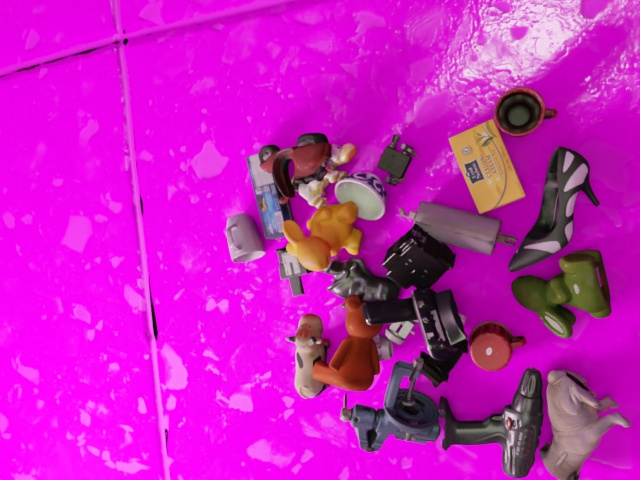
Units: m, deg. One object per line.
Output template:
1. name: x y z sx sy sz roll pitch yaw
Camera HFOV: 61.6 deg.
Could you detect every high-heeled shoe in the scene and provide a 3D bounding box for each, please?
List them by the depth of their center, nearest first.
1. high-heeled shoe: 0.434 -0.060 1.050 0.249 0.086 0.145 -41 96 1

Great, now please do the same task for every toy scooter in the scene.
1. toy scooter: -0.052 -0.151 1.164 0.184 0.075 0.135 -9 85 31

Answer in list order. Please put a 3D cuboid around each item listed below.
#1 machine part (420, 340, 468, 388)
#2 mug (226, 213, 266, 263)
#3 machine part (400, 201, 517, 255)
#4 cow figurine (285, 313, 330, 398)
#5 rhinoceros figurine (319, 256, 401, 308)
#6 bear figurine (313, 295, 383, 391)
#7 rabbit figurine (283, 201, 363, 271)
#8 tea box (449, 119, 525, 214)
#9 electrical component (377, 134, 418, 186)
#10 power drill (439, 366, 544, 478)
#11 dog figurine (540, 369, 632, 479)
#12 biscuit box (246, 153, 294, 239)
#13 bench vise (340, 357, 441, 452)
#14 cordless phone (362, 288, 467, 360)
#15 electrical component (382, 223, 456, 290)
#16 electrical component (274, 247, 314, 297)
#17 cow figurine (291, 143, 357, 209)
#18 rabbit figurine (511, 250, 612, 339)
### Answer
1. machine part: 0.262 0.254 1.150 0.084 0.039 0.138 46 126 15
2. mug: -0.189 -0.008 1.271 0.081 0.109 0.107 -26 72 25
3. machine part: 0.283 -0.026 1.117 0.243 0.079 0.079 15 98 18
4. cow figurine: -0.024 0.261 1.216 0.086 0.127 0.194 3 97 16
5. rhinoceros figurine: 0.083 0.097 1.196 0.190 0.073 0.112 20 101 16
6. bear figurine: 0.070 0.213 1.137 0.132 0.120 0.195 -4 79 63
7. rabbit figurine: -0.002 -0.003 1.156 0.163 0.173 0.121 9 132 18
8. tea box: 0.340 -0.147 1.094 0.098 0.068 0.169 -24 86 18
9. electrical component: 0.167 -0.169 1.165 0.078 0.045 0.102 34 104 13
10. power drill: 0.355 0.371 1.122 0.207 0.086 0.231 -2 95 12
11. dog figurine: 0.474 0.364 1.053 0.172 0.121 0.190 40 106 14
12. biscuit box: -0.113 -0.104 1.257 0.059 0.063 0.202 -14 89 19
13. bench vise: 0.161 0.345 1.150 0.224 0.129 0.240 15 116 10
14. cordless phone: 0.183 0.171 1.071 0.184 0.088 0.146 -4 63 -16
15. electrical component: 0.201 0.047 1.130 0.115 0.058 0.134 35 133 -4
16. electrical component: -0.055 0.068 1.255 0.075 0.048 0.119 -18 88 20
17. cow figurine: 0.008 -0.161 1.212 0.098 0.068 0.167 42 104 19
18. rabbit figurine: 0.472 0.104 1.059 0.170 0.121 0.159 -14 96 37
